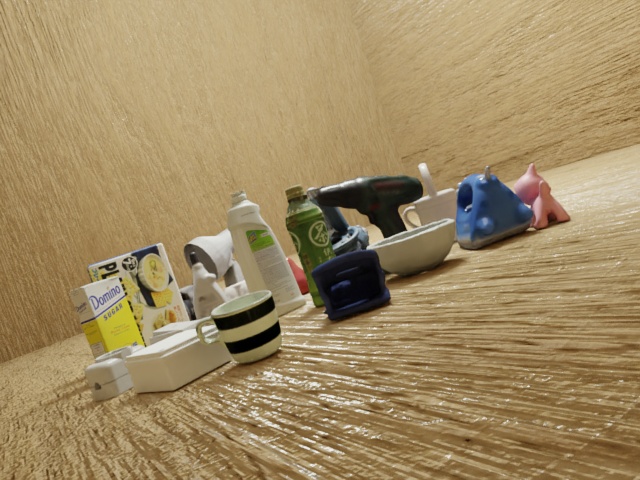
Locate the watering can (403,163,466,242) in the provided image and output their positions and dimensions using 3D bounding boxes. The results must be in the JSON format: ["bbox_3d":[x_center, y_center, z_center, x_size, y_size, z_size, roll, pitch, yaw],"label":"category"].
[{"bbox_3d":[0.277,-0.089,1.332,0.173,0.194,0.101,-19,2,-7],"label":"watering can"}]

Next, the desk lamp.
[{"bbox_3d":[-0.234,0.071,1.514,0.204,0.213,0.117,-21,3,-43],"label":"desk lamp"}]

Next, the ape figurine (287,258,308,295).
[{"bbox_3d":[-0.063,0.084,1.313,0.078,0.092,0.076,-20,2,-13],"label":"ape figurine"}]

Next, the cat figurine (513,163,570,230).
[{"bbox_3d":[0.412,-0.086,1.087,0.067,0.118,0.128,-19,2,8],"label":"cat figurine"}]

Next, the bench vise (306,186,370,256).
[{"bbox_3d":[0.034,-0.016,1.284,0.121,0.220,0.208,-19,2,14],"label":"bench vise"}]

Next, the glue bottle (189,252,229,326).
[{"bbox_3d":[-0.252,0.108,1.263,0.078,0.173,0.037,-19,2,3],"label":"glue bottle"}]

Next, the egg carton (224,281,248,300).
[{"bbox_3d":[-0.161,0.128,1.372,0.107,0.069,0.151,-18,2,26],"label":"egg carton"}]

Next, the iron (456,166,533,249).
[{"bbox_3d":[0.311,-0.066,1.135,0.118,0.141,0.258,-19,2,-6],"label":"iron"}]

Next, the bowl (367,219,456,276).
[{"bbox_3d":[0.173,0.021,1.037,0.167,0.075,0.167,-19,2,1],"label":"bowl"}]

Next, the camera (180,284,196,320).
[{"bbox_3d":[-0.341,0.172,1.416,0.142,0.101,0.137,-17,3,42],"label":"camera"}]

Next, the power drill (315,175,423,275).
[{"bbox_3d":[0.122,-0.037,1.182,0.230,0.208,0.075,-20,2,-20],"label":"power drill"}]

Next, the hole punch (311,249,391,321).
[{"bbox_3d":[0.044,0.064,0.869,0.108,0.091,0.101,-19,2,1],"label":"hole punch"}]
